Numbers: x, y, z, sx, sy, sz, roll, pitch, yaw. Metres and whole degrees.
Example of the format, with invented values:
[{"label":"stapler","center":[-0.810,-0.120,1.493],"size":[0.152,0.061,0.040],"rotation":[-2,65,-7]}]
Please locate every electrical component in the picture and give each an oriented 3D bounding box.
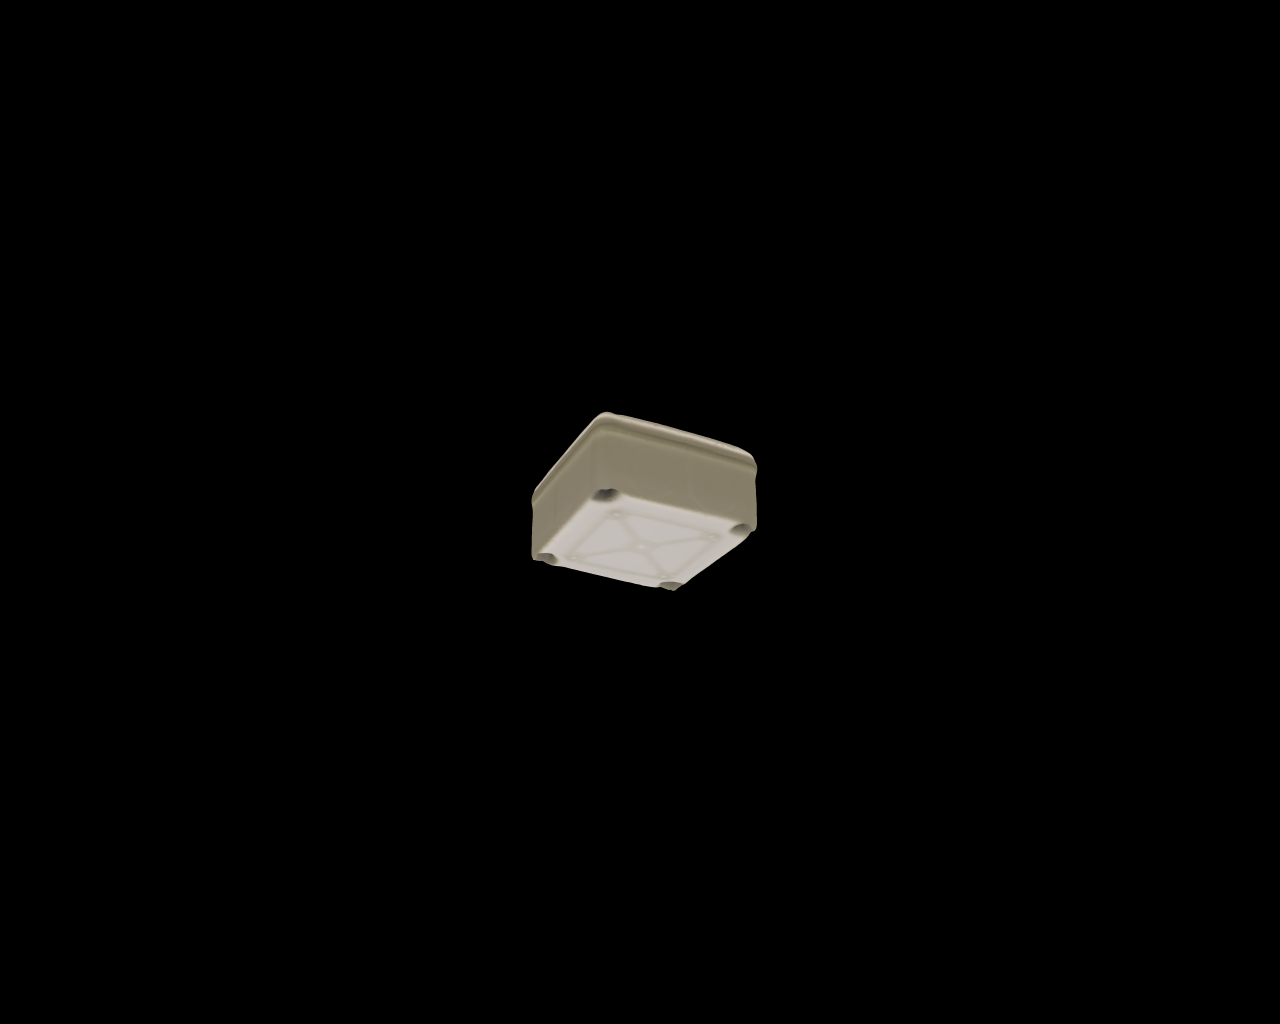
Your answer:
[{"label":"electrical component","center":[0.001,-0.003,0.650],"size":[0.109,0.056,0.108],"rotation":[14,-32,-24]}]
